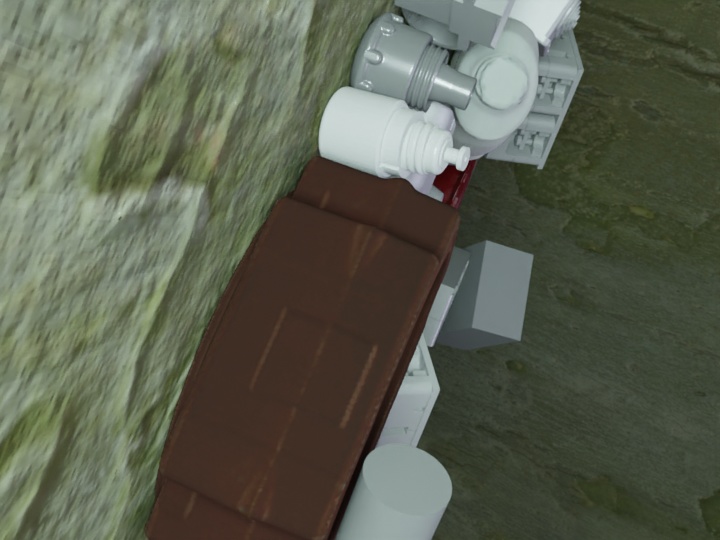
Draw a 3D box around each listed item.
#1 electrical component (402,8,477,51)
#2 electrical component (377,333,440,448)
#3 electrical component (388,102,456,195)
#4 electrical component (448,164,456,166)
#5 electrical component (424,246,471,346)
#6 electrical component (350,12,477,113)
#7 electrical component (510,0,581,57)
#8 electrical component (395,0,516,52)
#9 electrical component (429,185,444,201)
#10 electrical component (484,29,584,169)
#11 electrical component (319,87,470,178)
[{"bbox_3d":[0.056,-0.162,0.628,0.047,0.055,0.055,-62,173,-19],"label":"electrical component"},{"bbox_3d":[-0.008,0.100,0.761,0.186,0.060,0.105,106,-23,-44],"label":"electrical component"},{"bbox_3d":[0.020,-0.071,0.628,0.095,0.054,0.059,-12,124,-83],"label":"electrical component"},{"bbox_3d":[0.067,-0.116,0.894,0.048,0.055,0.066,-26,138,-82],"label":"electrical component"},{"bbox_3d":[0.039,0.011,0.941,0.150,0.089,0.061,-48,159,-74],"label":"electrical component"},{"bbox_3d":[0.029,-0.101,0.555,0.048,0.062,0.048,22,90,-84],"label":"electrical component"},{"bbox_3d":[0.110,-0.199,0.765,0.048,0.100,0.100,-56,176,10],"label":"electrical component"},{"bbox_3d":[0.066,-0.188,0.565,0.078,0.063,0.121,79,34,-80],"label":"electrical component"},{"bbox_3d":[0.029,-0.047,0.795,0.066,0.055,0.048,-57,168,-61],"label":"electrical component"},{"bbox_3d":[0.135,-0.193,0.943,0.105,0.060,0.186,106,-13,-45],"label":"electrical component"},{"bbox_3d":[0.016,-0.064,0.533,0.040,0.078,0.040,-52,151,-44],"label":"electrical component"}]
